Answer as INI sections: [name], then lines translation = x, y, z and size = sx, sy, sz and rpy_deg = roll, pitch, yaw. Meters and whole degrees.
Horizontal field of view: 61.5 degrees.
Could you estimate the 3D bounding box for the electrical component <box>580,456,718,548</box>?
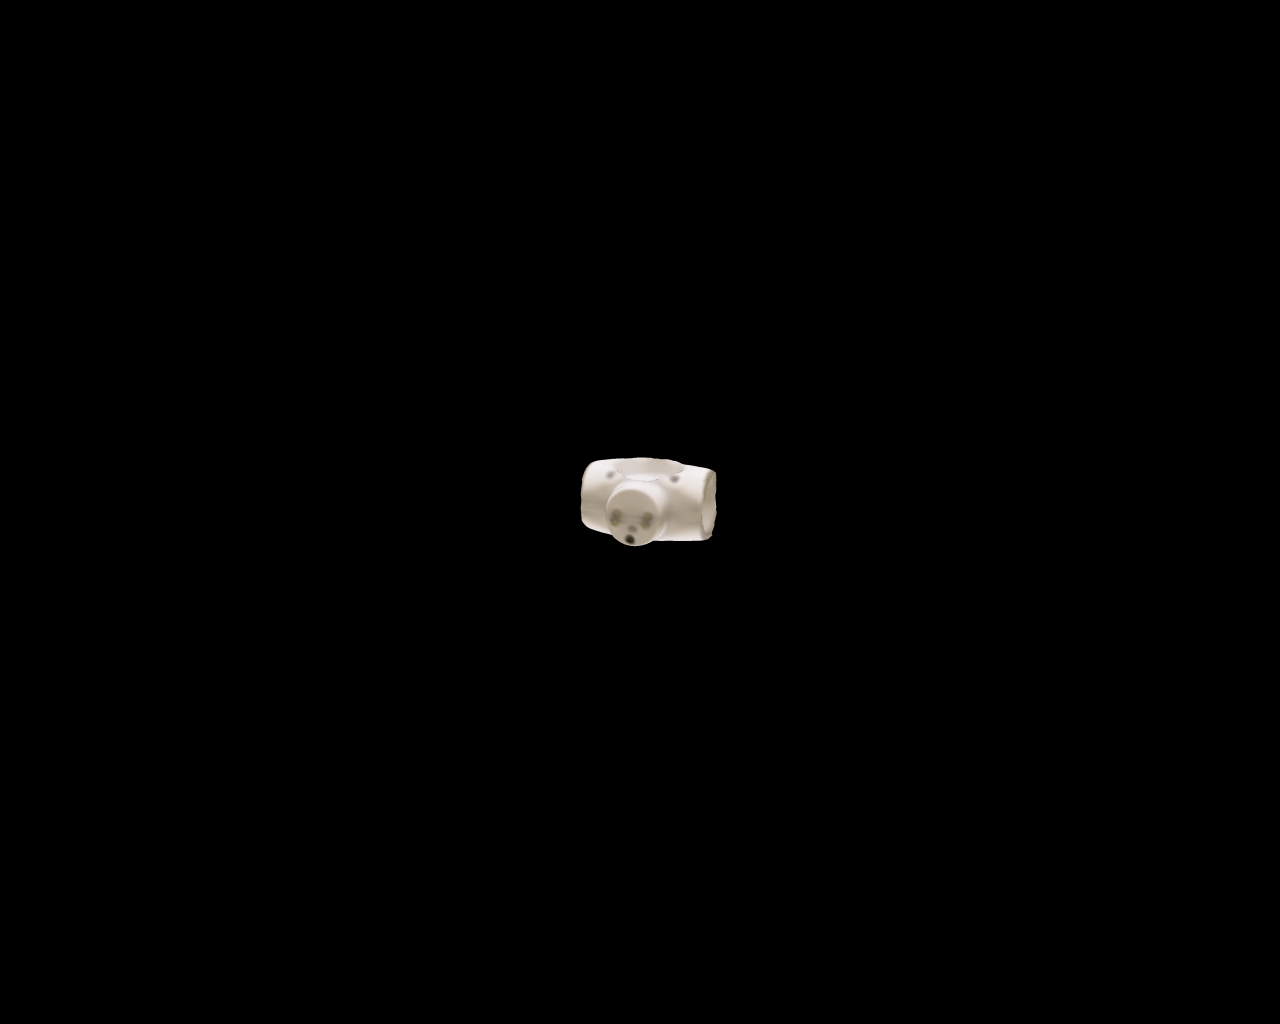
[electrical component]
translation = 0.001, -0.003, 0.650
size = 0.077, 0.044, 0.079
rpy_deg = 6, 20, 16
